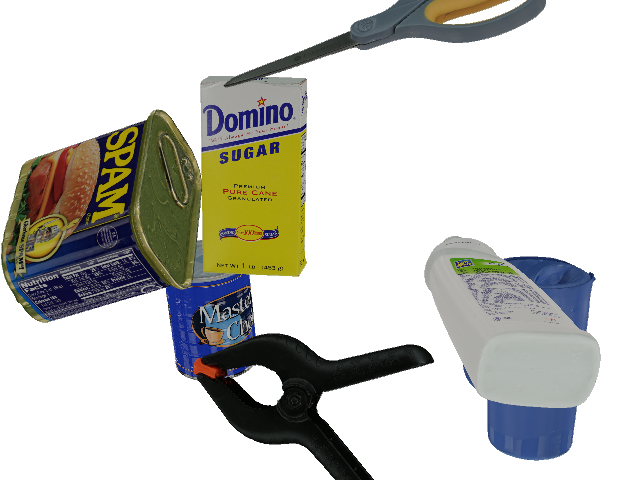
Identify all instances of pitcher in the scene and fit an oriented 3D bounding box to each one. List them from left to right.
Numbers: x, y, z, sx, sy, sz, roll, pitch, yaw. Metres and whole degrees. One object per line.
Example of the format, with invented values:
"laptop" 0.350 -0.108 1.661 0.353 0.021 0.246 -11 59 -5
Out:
"pitcher" 0.260 0.149 1.346 0.149 0.243 0.144 5 16 18

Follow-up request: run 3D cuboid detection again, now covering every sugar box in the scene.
"sugar box" -0.060 -0.058 0.964 0.093 0.176 0.048 2 16 7

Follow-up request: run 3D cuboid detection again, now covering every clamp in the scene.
"clamp" -0.010 0.124 0.760 0.172 0.120 0.039 7 -7 18

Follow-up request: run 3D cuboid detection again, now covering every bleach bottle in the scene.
"bleach bottle" 0.154 0.055 0.940 0.102 0.068 0.251 5 21 -8

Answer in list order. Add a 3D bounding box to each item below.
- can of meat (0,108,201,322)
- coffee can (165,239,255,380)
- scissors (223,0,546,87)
"can of meat" -0.114 -0.012 0.562 0.084 0.102 0.057 -17 -47 16
"coffee can" -0.131 0.083 1.281 0.103 0.140 0.103 -3 25 1
"scissors" 0.039 -0.143 0.665 0.202 0.096 0.016 -6 -41 21
